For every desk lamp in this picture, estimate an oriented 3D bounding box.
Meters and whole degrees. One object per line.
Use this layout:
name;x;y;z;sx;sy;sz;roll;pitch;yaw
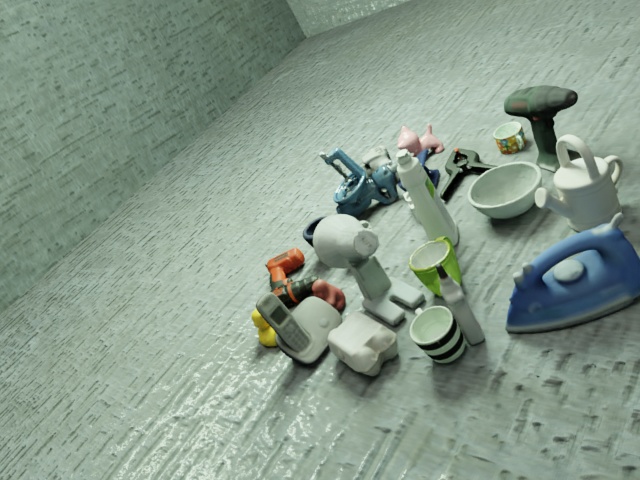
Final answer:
desk lamp;0.097;0.049;1.228;0.118;0.214;0.202;-41;30;-15

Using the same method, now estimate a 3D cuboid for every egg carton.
egg carton;0.083;0.207;1.148;0.107;0.069;0.149;-42;30;-16

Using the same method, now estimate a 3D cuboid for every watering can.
watering can;0.498;-0.111;1.097;0.173;0.194;0.100;-43;30;-19

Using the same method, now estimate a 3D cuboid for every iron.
iron;0.415;0.058;0.971;0.258;0.142;0.118;-27;29;11

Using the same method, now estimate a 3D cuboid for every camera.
camera;0.150;-0.211;1.700;0.136;0.101;0.143;-27;29;10

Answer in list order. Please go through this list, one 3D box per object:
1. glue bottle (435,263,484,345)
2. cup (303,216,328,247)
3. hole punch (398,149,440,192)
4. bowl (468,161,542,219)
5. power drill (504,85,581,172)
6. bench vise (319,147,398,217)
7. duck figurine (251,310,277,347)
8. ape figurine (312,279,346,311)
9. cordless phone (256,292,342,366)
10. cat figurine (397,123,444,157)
glue bottle;0.245;0.108;1.031;0.037;0.173;0.078;-28;29;9
cup;0.014;0.005;1.504;0.091;0.095;0.117;-25;29;13
hole punch;0.259;-0.181;1.553;0.100;0.091;0.109;-14;34;30
bowl;0.421;-0.099;1.281;0.167;0.075;0.167;-24;29;15
power drill;0.516;-0.260;1.295;0.075;0.209;0.229;-36;29;-6
bench vise;0.104;-0.183;1.576;0.207;0.220;0.121;-34;29;-2
duck figurine;-0.124;0.198;1.351;0.078;0.086;0.104;-46;31;-22
ape figurine;0.013;0.128;1.317;0.076;0.092;0.077;-34;28;-2
cordless phone;-0.047;0.162;1.226;0.093;0.185;0.148;1;43;46
cat figurine;0.282;-0.288;1.670;0.128;0.118;0.067;-34;29;-2
